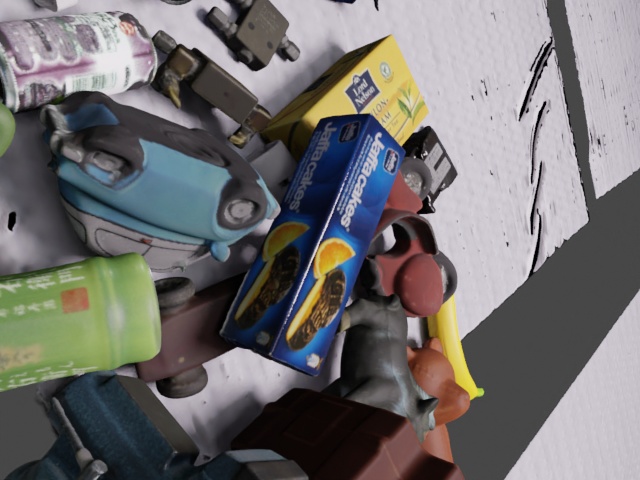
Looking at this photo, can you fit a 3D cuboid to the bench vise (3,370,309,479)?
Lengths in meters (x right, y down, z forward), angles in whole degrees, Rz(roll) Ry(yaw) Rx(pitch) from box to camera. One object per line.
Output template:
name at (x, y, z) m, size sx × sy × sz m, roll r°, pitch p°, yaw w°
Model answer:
bench vise at (-0.119, 0.205, 0.314) m, size 0.240 × 0.224 × 0.128 m, roll -51°, pitch 163°, yaw -3°

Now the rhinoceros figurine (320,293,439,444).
rhinoceros figurine at (0.055, 0.146, 0.504) m, size 0.112 × 0.073 × 0.190 m, roll 1°, pitch 72°, yaw -21°

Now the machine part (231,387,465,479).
machine part at (0.026, 0.227, 0.418) m, size 0.087 × 0.201 × 0.201 m, roll -34°, pitch 110°, yaw -37°

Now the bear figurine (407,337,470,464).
bear figurine at (0.130, 0.208, 0.570) m, size 0.120 × 0.132 × 0.195 m, roll 10°, pitch 86°, yaw -48°

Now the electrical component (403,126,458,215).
electrical component at (0.127, -0.092, 0.643) m, size 0.119 × 0.048 × 0.074 m, roll -50°, pitch 119°, yaw -32°

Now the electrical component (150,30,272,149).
electrical component at (-0.089, -0.118, 0.433) m, size 0.102 × 0.078 × 0.045 m, roll 31°, pitch 101°, yaw -42°

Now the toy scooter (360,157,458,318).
toy scooter at (0.069, 0.013, 0.562) m, size 0.135 × 0.075 × 0.183 m, roll -26°, pitch 111°, yaw -27°

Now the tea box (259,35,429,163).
tea box at (0.031, -0.120, 0.542) m, size 0.169 × 0.068 × 0.098 m, roll -51°, pitch 121°, yaw -32°

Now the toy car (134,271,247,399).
toy car at (-0.066, 0.055, 0.448) m, size 0.202 × 0.053 × 0.089 m, roll -21°, pitch 115°, yaw -41°

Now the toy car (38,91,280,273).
toy car at (-0.116, -0.028, 0.374) m, size 0.161 × 0.109 × 0.103 m, roll 13°, pitch 113°, yaw -43°

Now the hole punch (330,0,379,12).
hole punch at (0.012, -0.306, 0.540) m, size 0.115 × 0.092 × 0.142 m, roll -5°, pitch 87°, yaw -73°

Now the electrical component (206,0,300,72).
electrical component at (-0.058, -0.189, 0.496) m, size 0.094 × 0.021 × 0.063 m, roll 38°, pitch 63°, yaw -35°

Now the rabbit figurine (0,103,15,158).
rabbit figurine at (-0.254, -0.059, 0.266) m, size 0.159 × 0.121 × 0.170 m, roll -15°, pitch 115°, yaw -50°

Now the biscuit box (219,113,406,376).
biscuit box at (-0.001, -0.001, 0.425) m, size 0.062 × 0.059 × 0.202 m, roll 36°, pitch 71°, yaw -44°
